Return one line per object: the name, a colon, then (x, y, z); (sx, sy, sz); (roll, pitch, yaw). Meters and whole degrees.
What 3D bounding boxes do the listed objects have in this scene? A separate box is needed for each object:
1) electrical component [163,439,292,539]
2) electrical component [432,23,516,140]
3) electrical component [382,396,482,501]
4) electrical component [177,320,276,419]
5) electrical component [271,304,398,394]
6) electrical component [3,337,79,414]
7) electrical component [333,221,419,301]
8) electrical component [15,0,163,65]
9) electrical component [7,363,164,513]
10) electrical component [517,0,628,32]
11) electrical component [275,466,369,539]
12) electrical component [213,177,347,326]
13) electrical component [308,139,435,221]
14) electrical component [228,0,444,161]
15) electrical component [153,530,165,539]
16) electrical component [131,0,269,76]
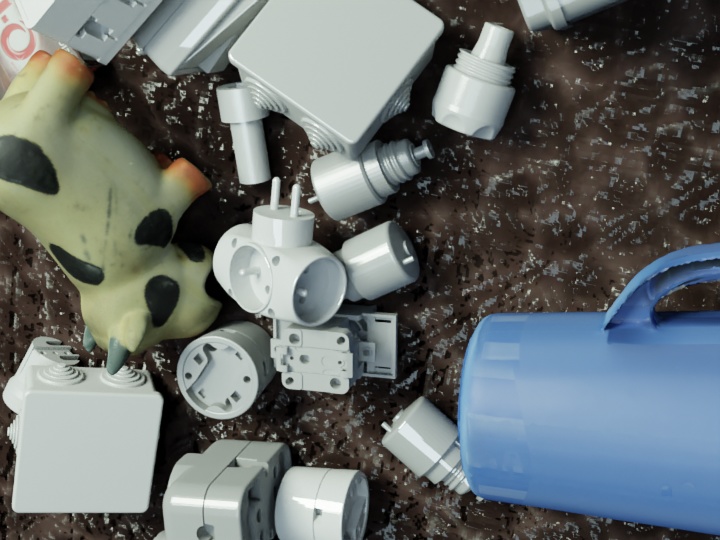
electrical component: (-0.086, 0.148, 0.694); (0.059, 0.095, 0.053); (1, 104, 16)
electrical component: (0.069, -0.109, 0.615); (0.043, 0.043, 0.062); (23, 107, 9)
electrical component: (0.050, 0.115, 0.677); (0.078, 0.040, 0.040); (42, 110, 2)
electrical component: (-0.084, 0.063, 0.698); (0.055, 0.047, 0.055); (4, 104, 15)
electrical component: (-0.019, 0.048, 0.668); (0.081, 0.064, 0.042); (3, 105, 15)
electrical component: (-0.219, 0.075, 0.744); (0.040, 0.040, 0.046); (31, 105, 7)
electrical component: (0.000, 0.000, 0.662); (0.078, 0.040, 0.040); (-24, 96, 22)
electrical component: (-0.164, -0.205, 0.609); (0.089, 0.062, 0.150); (-43, 57, 21)
electrical component: (-0.184, 0.112, 0.719); (0.100, 0.048, 0.099); (5, 108, -20)
electrical component: (0.105, -0.166, 0.553); (0.057, 0.113, 0.078); (-20, 97, 16)
electrical component: (-0.025, 0.156, 0.702); (0.047, 0.055, 0.055); (4, 104, 19)
electrical component: (-0.048, -0.015, 0.646); (0.077, 0.044, 0.079); (22, 113, 43)
electrical component: (0.007, -0.059, 0.646); (0.078, 0.040, 0.040); (-20, 97, 19)
electrical component: (-0.013, -0.123, 0.615); (0.100, 0.048, 0.099); (36, 82, 6)
electrical component: (-0.125, 0.229, 0.743); (0.062, 0.061, 0.096); (10, 106, 13)
electrical component: (-0.096, -0.155, 0.639); (0.096, 0.062, 0.061); (-43, 89, 21)
